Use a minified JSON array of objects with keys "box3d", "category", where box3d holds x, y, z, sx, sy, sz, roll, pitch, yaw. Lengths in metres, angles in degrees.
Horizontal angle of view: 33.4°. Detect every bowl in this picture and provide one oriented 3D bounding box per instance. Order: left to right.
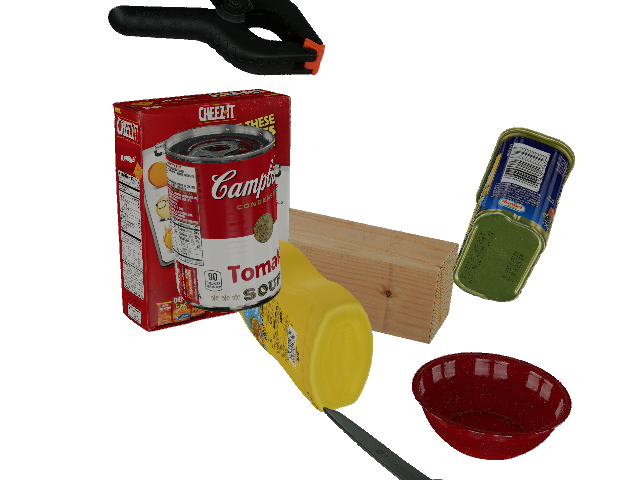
[{"box3d":[0.172,0.177,1.096,0.162,0.055,0.162,2,24,-1],"category":"bowl"}]

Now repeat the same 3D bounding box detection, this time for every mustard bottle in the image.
[{"box3d":[-0.028,0.054,0.882,0.058,0.096,0.192,-13,30,-25],"category":"mustard bottle"}]

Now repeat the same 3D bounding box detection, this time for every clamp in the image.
[{"box3d":[-0.074,-0.191,0.873,0.171,0.120,0.039,20,-26,-4],"category":"clamp"}]

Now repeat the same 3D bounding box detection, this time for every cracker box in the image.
[{"box3d":[-0.114,-0.034,1.043,0.163,0.214,0.072,-11,20,-34],"category":"cracker box"}]

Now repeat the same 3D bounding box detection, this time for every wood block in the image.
[{"box3d":[0.038,0.037,1.186,0.206,0.091,0.090,13,24,17],"category":"wood block"}]

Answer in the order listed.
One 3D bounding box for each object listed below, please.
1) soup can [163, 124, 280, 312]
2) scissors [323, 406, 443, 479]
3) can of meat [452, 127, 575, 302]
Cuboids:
[{"box3d":[-0.060,-0.014,0.668,0.068,0.102,0.068,-2,22,1],"category":"soup can"},{"box3d":[0.082,0.134,0.542,0.096,0.016,0.202,-3,25,-23],"category":"scissors"},{"box3d":[0.137,-0.016,0.769,0.057,0.083,0.102,21,-36,6],"category":"can of meat"}]
